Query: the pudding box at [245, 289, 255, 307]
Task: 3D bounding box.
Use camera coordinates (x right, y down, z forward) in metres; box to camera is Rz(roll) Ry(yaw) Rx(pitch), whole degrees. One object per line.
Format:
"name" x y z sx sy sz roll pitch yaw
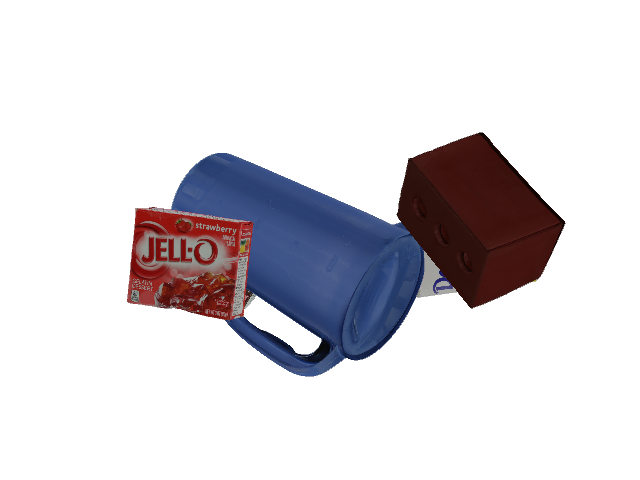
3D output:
"pudding box" -0.072 0.025 1.296 0.039 0.090 0.113 34 26 2

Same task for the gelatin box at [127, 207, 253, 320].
"gelatin box" -0.098 0.016 0.799 0.089 0.073 0.030 9 6 18

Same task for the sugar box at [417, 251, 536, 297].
"sugar box" 0.179 0.010 1.257 0.175 0.093 0.048 -7 17 -30

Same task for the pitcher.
"pitcher" -0.034 0.014 1.041 0.243 0.145 0.149 28 29 28

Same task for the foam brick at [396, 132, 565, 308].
"foam brick" 0.088 -0.012 0.598 0.051 0.078 0.053 -22 -34 -23
